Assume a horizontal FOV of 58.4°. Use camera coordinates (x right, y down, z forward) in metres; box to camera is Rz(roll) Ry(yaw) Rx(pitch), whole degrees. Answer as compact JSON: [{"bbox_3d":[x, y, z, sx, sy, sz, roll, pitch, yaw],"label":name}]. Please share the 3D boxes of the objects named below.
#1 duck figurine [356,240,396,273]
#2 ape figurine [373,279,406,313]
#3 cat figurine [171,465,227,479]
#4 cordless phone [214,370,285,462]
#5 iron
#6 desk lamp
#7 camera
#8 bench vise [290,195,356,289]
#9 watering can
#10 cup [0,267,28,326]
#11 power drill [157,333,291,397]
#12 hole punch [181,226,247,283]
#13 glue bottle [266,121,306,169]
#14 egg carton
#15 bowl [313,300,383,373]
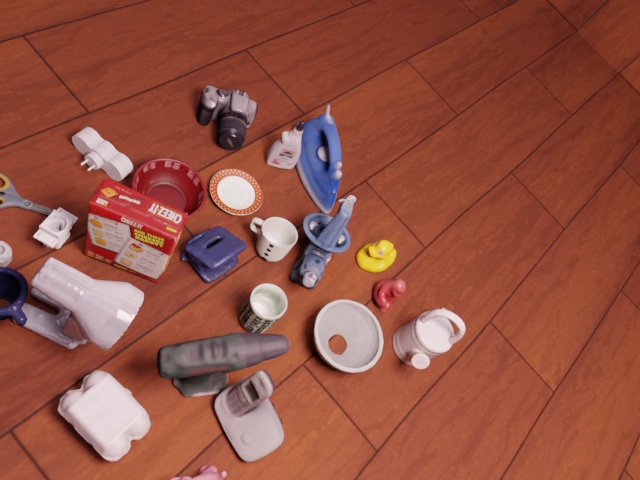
[{"bbox_3d":[0.151,0.031,1.418,0.105,0.086,0.077,-6,66,-28],"label":"duck figurine"},{"bbox_3d":[0.173,0.123,1.374,0.078,0.092,0.076,-6,66,-28],"label":"ape figurine"},{"bbox_3d":[-0.221,0.435,0.993,0.128,0.117,0.067,-16,71,-32],"label":"cat figurine"},{"bbox_3d":[-0.116,0.323,1.065,0.094,0.184,0.147,-26,76,-34],"label":"cordless phone"},{"bbox_3d":[0.018,-0.209,1.453,0.119,0.141,0.258,-1,64,-26],"label":"iron"},{"bbox_3d":[-0.428,0.118,1.010,0.203,0.213,0.118,28,55,-9],"label":"desk lamp"},{"bbox_3d":[-0.228,-0.302,1.410,0.143,0.100,0.137,12,58,-19],"label":"camera"},{"bbox_3d":[0.023,0.007,1.286,0.122,0.219,0.207,11,59,-20],"label":"bench vise"},{"bbox_3d":[0.252,0.219,1.295,0.101,0.193,0.173,21,56,-14],"label":"watering can"},{"bbox_3d":[-0.560,0.116,1.020,0.118,0.094,0.092,47,54,5],"label":"cup"},{"bbox_3d":[-0.191,0.228,1.066,0.230,0.208,0.075,-2,64,-26],"label":"power drill"},{"bbox_3d":[-0.230,0.022,1.235,0.101,0.091,0.109,48,54,5],"label":"hole punch"},{"bbox_3d":[-0.073,-0.237,1.405,0.078,0.173,0.037,6,61,-23],"label":"glue bottle"},{"bbox_3d":[-0.379,0.309,1.016,0.150,0.069,0.107,44,54,2],"label":"egg carton"},{"bbox_3d":[0.052,0.221,1.271,0.168,0.074,0.167,12,59,-20],"label":"bowl"}]
